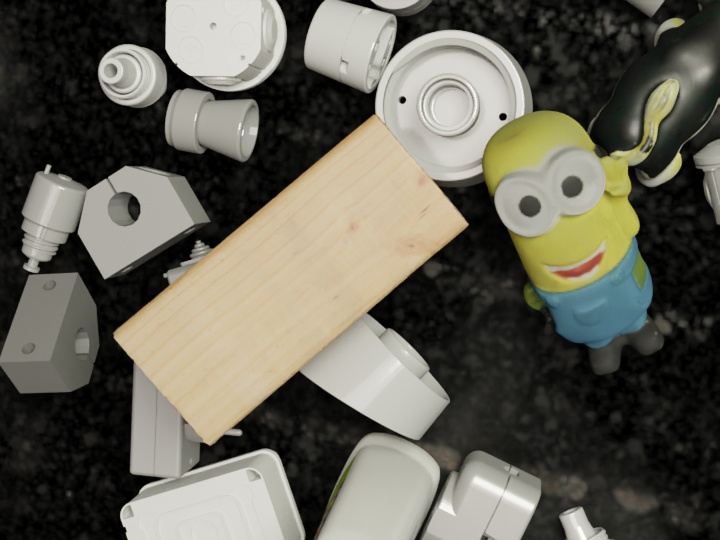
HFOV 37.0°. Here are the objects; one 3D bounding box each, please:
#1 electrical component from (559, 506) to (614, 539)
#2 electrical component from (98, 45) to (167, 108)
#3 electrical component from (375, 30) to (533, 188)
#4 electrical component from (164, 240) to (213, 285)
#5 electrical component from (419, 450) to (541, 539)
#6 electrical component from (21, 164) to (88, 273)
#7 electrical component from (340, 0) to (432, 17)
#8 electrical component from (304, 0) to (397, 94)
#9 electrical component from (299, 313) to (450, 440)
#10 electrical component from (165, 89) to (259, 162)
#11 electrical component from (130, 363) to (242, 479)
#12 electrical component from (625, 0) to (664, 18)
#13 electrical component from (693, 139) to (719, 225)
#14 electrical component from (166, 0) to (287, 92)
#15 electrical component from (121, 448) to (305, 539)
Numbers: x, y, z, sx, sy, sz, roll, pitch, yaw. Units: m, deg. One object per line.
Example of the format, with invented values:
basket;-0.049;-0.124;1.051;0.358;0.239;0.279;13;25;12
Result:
electrical component;0.158;0.196;0.744;0.048;0.048;0.062;-24;84;11
electrical component;-0.164;-0.137;0.757;0.043;0.062;0.043;1;95;9
electrical component;0.061;-0.109;0.723;0.108;0.060;0.108;1;95;9
electrical component;-0.092;0.023;0.760;0.061;0.062;0.096;-16;92;10
electrical component;0.079;0.178;0.749;0.059;0.054;0.095;25;99;6
electrical component;-0.228;-0.036;0.788;0.040;0.040;0.078;24;99;7
electrical component;-0.017;-0.212;0.721;0.138;0.074;0.052;17;98;8
electrical component;-0.007;-0.154;0.735;0.047;0.055;0.055;21;98;11
electrical component;0.010;0.075;0.731;0.099;0.099;0.064;45;94;3
electrical component;-0.104;-0.103;0.759;0.055;0.045;0.045;11;97;9
electrical component;-0.122;0.105;0.779;0.076;0.047;0.083;4;96;9
electrical component;0.172;-0.206;0.705;0.081;0.043;0.043;37;100;5
electrical component;0.258;-0.063;0.686;0.080;0.080;0.051;-15;97;10
electrical component;-0.095;-0.166;0.749;0.080;0.051;0.080;1;95;9
electrical component;-0.104;0.183;0.778;0.113;0.057;0.078;-18;92;10
